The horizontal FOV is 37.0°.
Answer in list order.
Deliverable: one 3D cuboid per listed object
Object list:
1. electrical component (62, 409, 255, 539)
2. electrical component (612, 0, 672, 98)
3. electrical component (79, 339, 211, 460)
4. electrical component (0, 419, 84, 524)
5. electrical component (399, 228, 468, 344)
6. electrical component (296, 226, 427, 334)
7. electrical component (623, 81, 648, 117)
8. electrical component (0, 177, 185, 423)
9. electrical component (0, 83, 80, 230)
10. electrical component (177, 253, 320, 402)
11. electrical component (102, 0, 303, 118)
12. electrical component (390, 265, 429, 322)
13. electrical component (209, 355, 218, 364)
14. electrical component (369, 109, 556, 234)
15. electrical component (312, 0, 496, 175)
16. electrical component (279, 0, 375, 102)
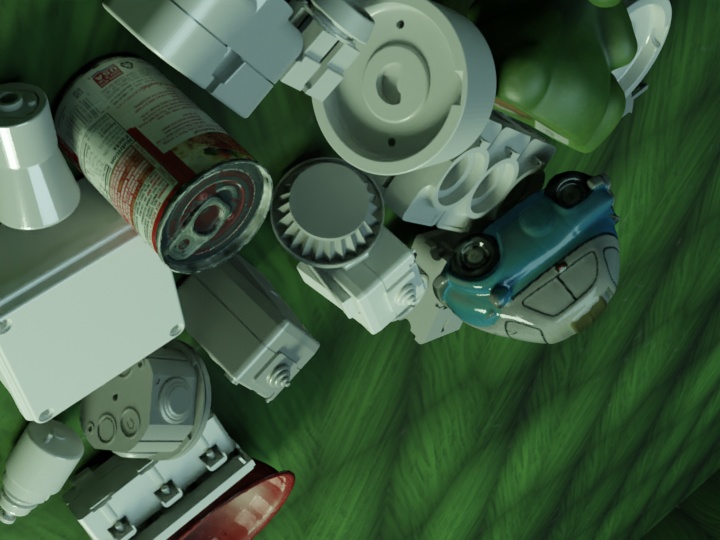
[{"bbox_3d":[-0.149,0.153,0.786,0.121,0.079,0.063,-38,123,-17],"label":"electrical component"},{"bbox_3d":[0.178,-0.176,0.823,0.108,0.060,0.108,-34,149,-23],"label":"electrical component"},{"bbox_3d":[-0.140,0.083,0.698,0.051,0.080,0.080,12,117,-52],"label":"electrical component"},{"bbox_3d":[-0.213,0.133,0.701,0.078,0.040,0.040,-55,151,15],"label":"electrical component"},{"bbox_3d":[0.071,0.011,0.927,0.056,0.050,0.089,-17,140,-42],"label":"electrical component"},{"bbox_3d":[0.000,0.000,0.765,0.061,0.096,0.061,-42,152,-10],"label":"electrical component"},{"bbox_3d":[0.201,-0.153,0.906,0.081,0.042,0.063,-38,147,-18],"label":"electrical component"},{"bbox_3d":[-0.162,0.015,0.602,0.109,0.056,0.108,-34,150,-23],"label":"electrical component"},{"bbox_3d":[-0.164,-0.057,0.523,0.044,0.044,0.065,-31,144,-27],"label":"electrical component"},{"bbox_3d":[-0.072,0.039,0.715,0.061,0.096,0.061,-48,153,-2],"label":"electrical component"},{"bbox_3d":[-0.074,-0.126,0.543,0.059,0.054,0.095,-50,152,5],"label":"electrical component"},{"bbox_3d":[0.022,0.008,0.859,0.055,0.047,0.055,-34,150,-23],"label":"electrical component"},{"bbox_3d":[-0.085,0.057,0.788,0.035,0.035,0.061,-49,155,4],"label":"electrical component"},{"bbox_3d":[0.078,-0.078,0.809,0.150,0.062,0.089,7,121,-57],"label":"electrical component"},{"bbox_3d":[0.031,-0.113,0.656,0.060,0.108,0.108,-12,137,-57],"label":"electrical component"},{"bbox_3d":[-0.025,-0.133,0.613,0.055,0.048,0.066,-47,153,16],"label":"electrical component"}]
